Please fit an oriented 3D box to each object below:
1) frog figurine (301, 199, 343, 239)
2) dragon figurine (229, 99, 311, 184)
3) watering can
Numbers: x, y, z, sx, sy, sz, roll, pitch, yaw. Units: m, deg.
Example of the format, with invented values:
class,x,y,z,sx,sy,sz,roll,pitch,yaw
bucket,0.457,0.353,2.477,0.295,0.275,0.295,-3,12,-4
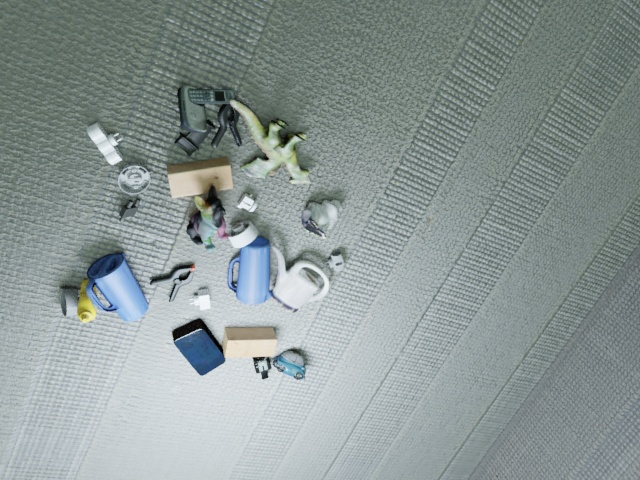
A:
class,x,y,z,sx,sy,sz,roll,pitch,yaw
frog figurine,0.006,-0.100,1.979,0.136,0.122,0.162,43,61,-24
dragon figurine,-0.186,-0.308,1.787,0.407,0.125,0.239,24,115,-29
watering can,-0.117,0.162,2.049,0.343,0.106,0.223,35,101,-32
